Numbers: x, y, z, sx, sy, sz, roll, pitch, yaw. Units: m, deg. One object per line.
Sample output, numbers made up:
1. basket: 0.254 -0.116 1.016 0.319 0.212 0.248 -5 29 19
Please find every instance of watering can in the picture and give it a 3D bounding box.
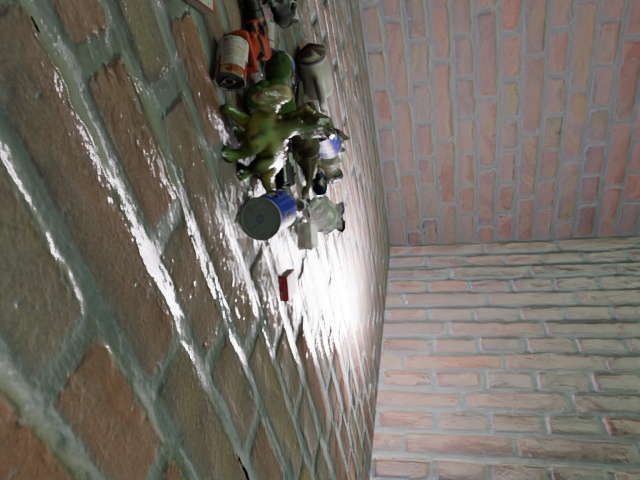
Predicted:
1. watering can: -0.014 -0.593 1.834 0.356 0.104 0.219 -97 174 -53

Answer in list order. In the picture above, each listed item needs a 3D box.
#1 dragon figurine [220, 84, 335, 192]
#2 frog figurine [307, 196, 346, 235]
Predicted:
1. dragon figurine: -0.082 -0.223 1.181 0.404 0.242 0.124 52 33 -63
2. frog figurine: 0.006 -0.092 1.835 0.159 0.123 0.138 14 88 -37
